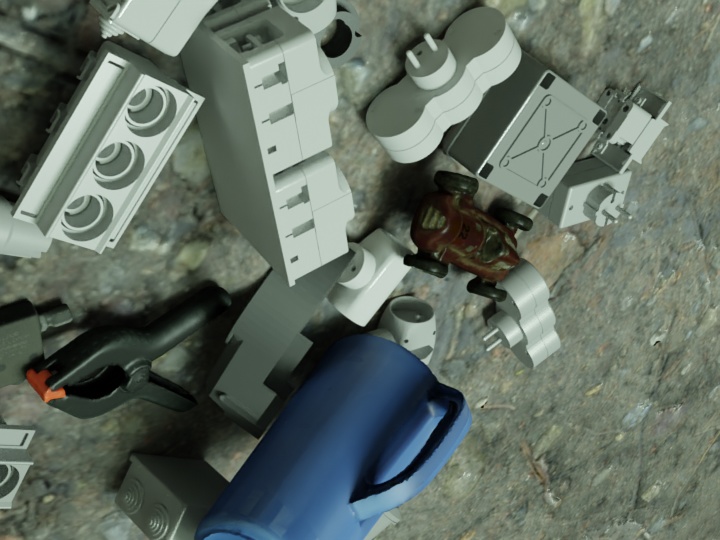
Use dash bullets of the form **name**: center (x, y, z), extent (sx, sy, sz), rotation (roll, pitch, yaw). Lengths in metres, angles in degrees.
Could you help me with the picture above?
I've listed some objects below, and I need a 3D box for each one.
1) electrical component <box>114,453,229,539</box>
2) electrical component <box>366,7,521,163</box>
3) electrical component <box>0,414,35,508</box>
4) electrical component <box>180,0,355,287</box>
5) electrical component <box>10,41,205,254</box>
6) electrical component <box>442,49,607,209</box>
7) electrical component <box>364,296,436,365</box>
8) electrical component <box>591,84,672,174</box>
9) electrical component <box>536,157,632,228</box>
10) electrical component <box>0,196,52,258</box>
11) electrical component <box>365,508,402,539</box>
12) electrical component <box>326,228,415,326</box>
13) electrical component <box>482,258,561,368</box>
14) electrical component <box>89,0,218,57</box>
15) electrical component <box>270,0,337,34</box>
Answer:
- **electrical component**: center (-0.151, 0.203, 0.928), extent (0.100, 0.100, 0.048), rotation (19, 99, -48)
- **electrical component**: center (0.059, -0.154, 0.841), extent (0.138, 0.052, 0.073), rotation (-44, 140, -1)
- **electrical component**: center (-0.306, 0.132, 0.764), extent (0.121, 0.063, 0.078), rotation (12, 114, -45)
- **electrical component**: center (-0.064, -0.096, 0.746), extent (0.060, 0.105, 0.186), rotation (-28, 137, -20)
- **electrical component**: center (-0.169, -0.081, 0.702), extent (0.079, 0.063, 0.121), rotation (20, 109, -47)
- **electrical component**: center (0.143, -0.122, 0.936), extent (0.109, 0.056, 0.108), rotation (20, 109, -47)
- **electrical component**: center (0.027, 0.071, 1.009), extent (0.079, 0.043, 0.077), rotation (-14, 131, -32)
- **electrical component**: center (0.252, -0.139, 1.025), extent (0.064, 0.042, 0.081), rotation (19, 109, -45)
- **electrical component**: center (0.229, -0.067, 1.038), extent (0.083, 0.076, 0.047), rotation (-16, 132, -30)
- **electrical component**: center (-0.233, -0.027, 0.712), extent (0.046, 0.040, 0.040), rotation (14, 113, -51)
- **electrical component**: center (0.001, 0.236, 1.098), extent (0.051, 0.080, 0.080), rotation (-41, 140, 2)
- **electrical component**: center (0.000, 0.000, 0.926), extent (0.077, 0.044, 0.079), rotation (-52, 139, 7)
- **electrical component**: center (0.155, 0.055, 1.096), extent (0.074, 0.052, 0.138), rotation (-36, 139, -11)
- **electrical component**: center (-0.124, -0.178, 0.660), extent (0.061, 0.062, 0.096), rotation (26, 104, -49)
- **electrical component**: center (-0.033, -0.209, 0.724), extent (0.079, 0.044, 0.077), rotation (-36, 139, -11)
